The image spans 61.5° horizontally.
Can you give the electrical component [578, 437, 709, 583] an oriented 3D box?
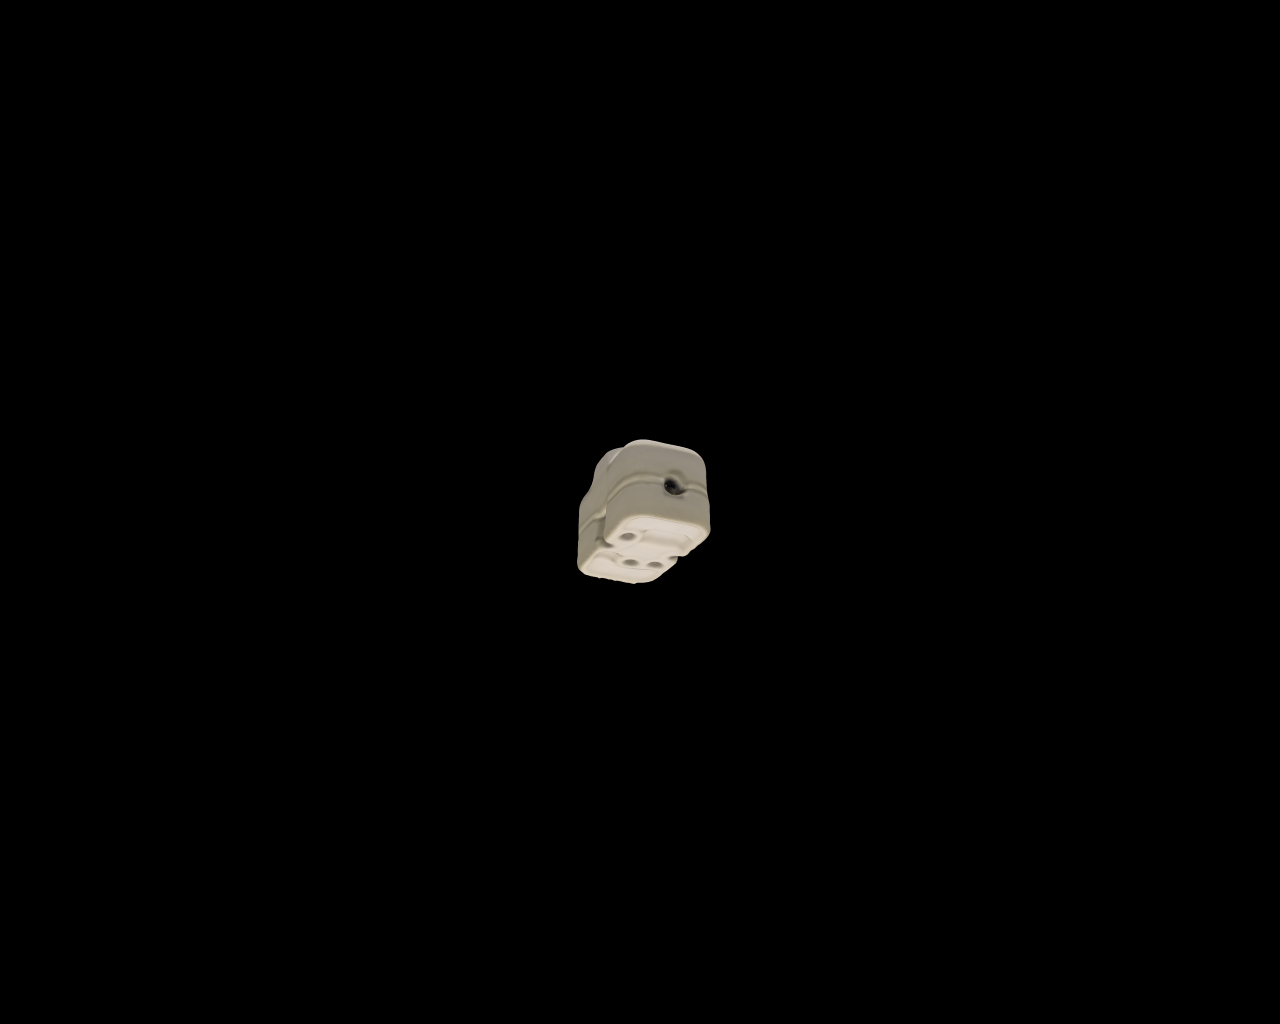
[{"bbox_3d":[0.001,-0.003,0.650,0.054,0.059,0.095,11,-29,-21],"label":"electrical component"}]
